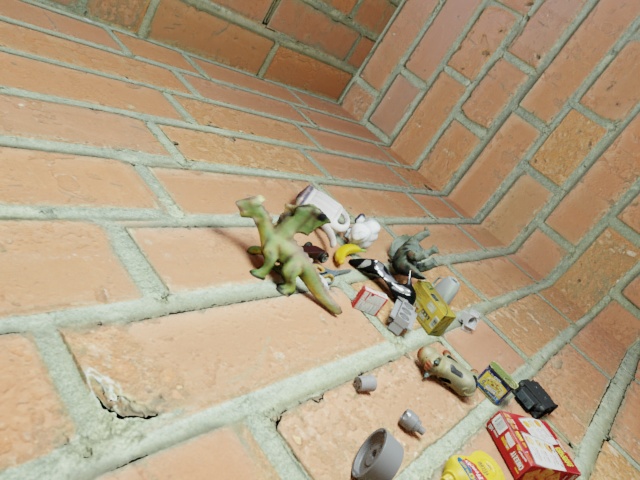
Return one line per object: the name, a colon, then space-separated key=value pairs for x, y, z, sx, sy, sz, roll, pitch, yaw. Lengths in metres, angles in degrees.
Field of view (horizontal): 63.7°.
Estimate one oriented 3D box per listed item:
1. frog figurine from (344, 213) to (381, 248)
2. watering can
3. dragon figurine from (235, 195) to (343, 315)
frog figurine: x=0.162 y=-0.021 z=1.888 sx=0.121 sy=0.137 sz=0.161 roll=59 pitch=-3 yaw=-14
watering can: x=0.006 y=-0.094 z=1.873 sx=0.224 sy=0.102 sz=0.353 roll=32 pitch=23 yaw=-2
dragon figurine: x=-0.062 y=0.016 z=1.421 sx=0.410 sy=0.240 sz=0.124 roll=30 pitch=17 yaw=-4
